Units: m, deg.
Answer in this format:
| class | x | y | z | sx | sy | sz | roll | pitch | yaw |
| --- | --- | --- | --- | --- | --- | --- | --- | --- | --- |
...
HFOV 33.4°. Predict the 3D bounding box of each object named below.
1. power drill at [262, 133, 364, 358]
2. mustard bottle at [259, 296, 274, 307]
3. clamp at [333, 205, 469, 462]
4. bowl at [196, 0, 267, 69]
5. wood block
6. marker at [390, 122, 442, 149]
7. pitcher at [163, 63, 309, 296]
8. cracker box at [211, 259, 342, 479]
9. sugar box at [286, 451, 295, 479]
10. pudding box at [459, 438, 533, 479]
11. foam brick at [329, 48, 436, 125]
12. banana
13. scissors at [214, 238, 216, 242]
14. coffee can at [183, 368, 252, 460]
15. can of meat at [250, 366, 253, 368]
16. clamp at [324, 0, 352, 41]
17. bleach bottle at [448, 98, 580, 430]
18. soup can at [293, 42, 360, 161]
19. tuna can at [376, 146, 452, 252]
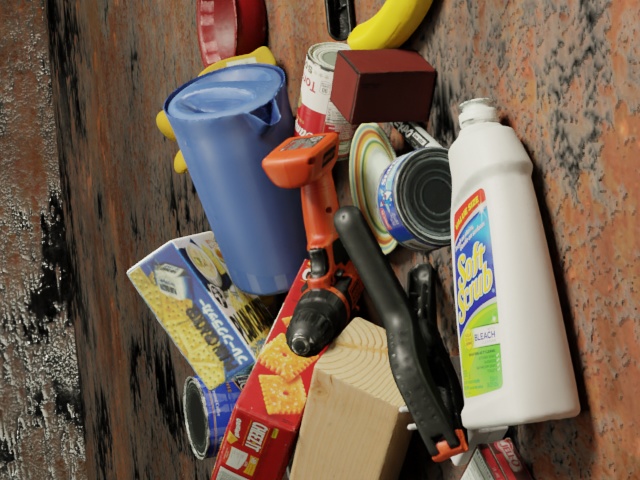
| class | x | y | z | sx | sy | sz | roll | pitch | yaw |
| --- | --- | --- | --- | --- | --- | --- | --- | --- | --- |
| power drill | -0.007 | 0.001 | 1.025 | 0.057 | 0.187 | 0.184 | -4 | 19 | 16 |
| mustard bottle | -0.074 | 0.011 | 1.345 | 0.058 | 0.192 | 0.096 | -5 | 27 | -21 |
| clamp | 0.082 | 0.081 | 0.889 | 0.036 | 0.210 | 0.164 | -27 | -24 | 21 |
| bowl | -0.109 | -0.278 | 1.358 | 0.055 | 0.162 | 0.162 | -6 | 2 | -22 |
| wood block | 0.036 | 0.191 | 1.039 | 0.091 | 0.206 | 0.090 | 24 | 38 | 17 |
| marker | 0.083 | -0.102 | 0.984 | 0.020 | 0.020 | 0.121 | 0 | 30 | -25 |
| pitcher | -0.082 | -0.066 | 1.185 | 0.145 | 0.243 | 0.149 | -9 | 31 | 10 |
| cracker box | -0.036 | 0.153 | 1.135 | 0.072 | 0.164 | 0.213 | 23 | 46 | 4 |
| sugar box | -0.005 | 0.317 | 1.205 | 0.048 | 0.176 | 0.093 | -16 | 36 | -6 |
| pudding box | 0.147 | 0.235 | 0.888 | 0.039 | 0.114 | 0.090 | -3 | 45 | -23 |
| foam brick | 0.056 | -0.139 | 0.962 | 0.078 | 0.053 | 0.051 | -4 | 34 | -21 |
| banana | 0.069 | -0.211 | 0.974 | 0.037 | 0.069 | 0.198 | 13 | -28 | -15 |
| scissors | -0.113 | -0.042 | 1.373 | 0.016 | 0.202 | 0.096 | -22 | -46 | 16 |
| coffee can | -0.088 | 0.209 | 1.320 | 0.140 | 0.103 | 0.103 | -6 | 2 | -22 |
| can of meat | -0.115 | 0.118 | 1.386 | 0.102 | 0.058 | 0.084 | 35 | 29 | -11 |
| clamp | 0.017 | -0.300 | 1.067 | 0.039 | 0.171 | 0.120 | -5 | -22 | -23 |
| bleach bottle | 0.137 | 0.016 | 0.827 | 0.068 | 0.251 | 0.103 | -4 | -11 | -20 |
| soup can | 0.013 | -0.140 | 1.082 | 0.068 | 0.102 | 0.068 | 7 | 34 | -5 |
| tuna can | 0.092 | -0.034 | 0.890 | 0.086 | 0.086 | 0.034 | 0 | -8 | -23 |
